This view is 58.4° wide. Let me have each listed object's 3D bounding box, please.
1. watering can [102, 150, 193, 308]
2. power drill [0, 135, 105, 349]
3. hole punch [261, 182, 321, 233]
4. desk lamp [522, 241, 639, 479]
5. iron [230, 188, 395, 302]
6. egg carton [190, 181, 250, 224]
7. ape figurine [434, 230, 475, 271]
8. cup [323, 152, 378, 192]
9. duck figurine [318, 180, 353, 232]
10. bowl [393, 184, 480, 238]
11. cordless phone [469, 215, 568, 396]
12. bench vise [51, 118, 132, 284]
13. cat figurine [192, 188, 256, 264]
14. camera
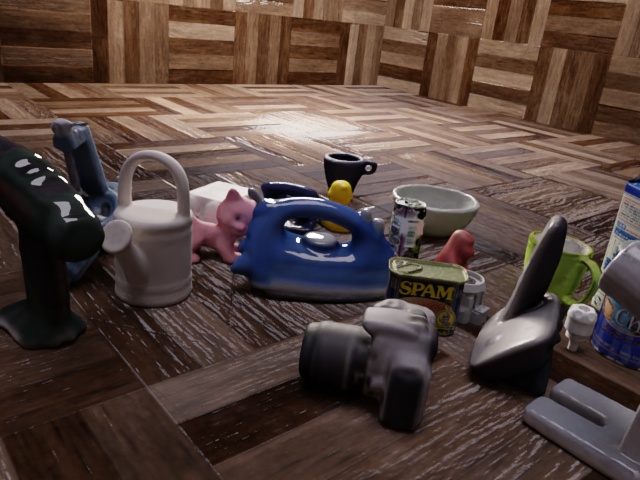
[{"bbox_3d":[-0.215,-0.017,0.736,0.101,0.194,0.172,2,22,-10],"label":"watering can"},{"bbox_3d":[-0.320,0.003,0.637,0.228,0.208,0.076,22,27,34],"label":"power drill"},{"bbox_3d":[-0.055,-0.071,1.057,0.108,0.091,0.101,9,22,5],"label":"hole punch"},{"bbox_3d":[0.315,0.120,0.518,0.118,0.213,0.202,-13,29,-40],"label":"desk lamp"},{"bbox_3d":[0.008,0.003,0.821,0.258,0.141,0.118,5,22,-4],"label":"iron"},{"bbox_3d":[-0.175,-0.053,1.007,0.107,0.069,0.151,15,23,21],"label":"egg carton"},{"bbox_3d":[0.212,0.030,0.879,0.076,0.092,0.078,16,24,24],"label":"ape figurine"},{"bbox_3d":[0.062,-0.134,1.240,0.118,0.095,0.091,3,22,-8],"label":"cup"},{"bbox_3d":[0.038,-0.069,1.083,0.078,0.086,0.104,0,23,-15],"label":"duck figurine"},{"bbox_3d":[0.217,-0.049,1.101,0.167,0.075,0.167,6,22,-2],"label":"bowl"},{"bbox_3d":[0.241,0.068,0.665,0.094,0.185,0.148,14,23,18],"label":"cordless phone"},{"bbox_3d":[-0.333,-0.070,0.800,0.121,0.220,0.207,2,22,-11],"label":"bench vise"},{"bbox_3d":[-0.151,-0.028,0.884,0.128,0.118,0.067,1,22,-14],"label":"cat figurine"},{"bbox_3d":[0.053,0.113,0.615,0.136,0.101,0.143,9,22,8],"label":"camera"}]
